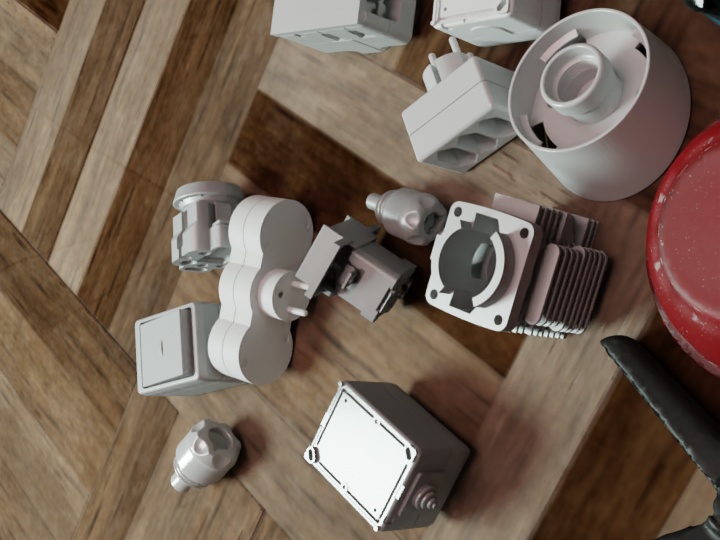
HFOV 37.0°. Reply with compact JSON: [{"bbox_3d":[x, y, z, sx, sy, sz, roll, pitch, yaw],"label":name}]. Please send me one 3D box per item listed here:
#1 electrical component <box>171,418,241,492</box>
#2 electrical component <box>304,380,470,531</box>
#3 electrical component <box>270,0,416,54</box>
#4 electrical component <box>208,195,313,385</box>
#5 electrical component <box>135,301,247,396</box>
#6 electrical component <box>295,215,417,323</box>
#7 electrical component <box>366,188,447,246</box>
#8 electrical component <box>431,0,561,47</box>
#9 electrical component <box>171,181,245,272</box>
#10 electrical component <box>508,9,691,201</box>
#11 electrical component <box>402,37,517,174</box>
[{"bbox_3d":[-0.124,0.148,0.836,0.062,0.043,0.043,-48,54,29],"label":"electrical component"},{"bbox_3d":[0.023,0.121,0.684,0.096,0.061,0.061,38,110,40],"label":"electrical component"},{"bbox_3d":[-0.003,-0.235,0.761,0.089,0.062,0.150,6,88,44],"label":"electrical component"},{"bbox_3d":[-0.062,0.017,0.788,0.074,0.052,0.138,11,91,44],"label":"electrical component"},{"bbox_3d":[-0.140,0.065,0.850,0.096,0.061,0.061,-17,72,41],"label":"electrical component"},{"bbox_3d":[0.000,0.000,0.718,0.064,0.081,0.042,33,111,12],"label":"electrical component"},{"bbox_3d":[0.028,-0.039,0.723,0.061,0.035,0.035,24,101,46],"label":"electrical component"},{"bbox_3d":[0.090,-0.192,0.666,0.062,0.061,0.096,2,85,44],"label":"electrical component"},{"bbox_3d":[-0.117,-0.035,0.845,0.078,0.058,0.057,-24,66,55],"label":"electrical component"},{"bbox_3d":[0.137,-0.097,0.622,0.099,0.064,0.099,-20,58,35],"label":"electrical component"},{"bbox_3d":[0.064,-0.113,0.690,0.066,0.047,0.076,-35,61,35],"label":"electrical component"}]
